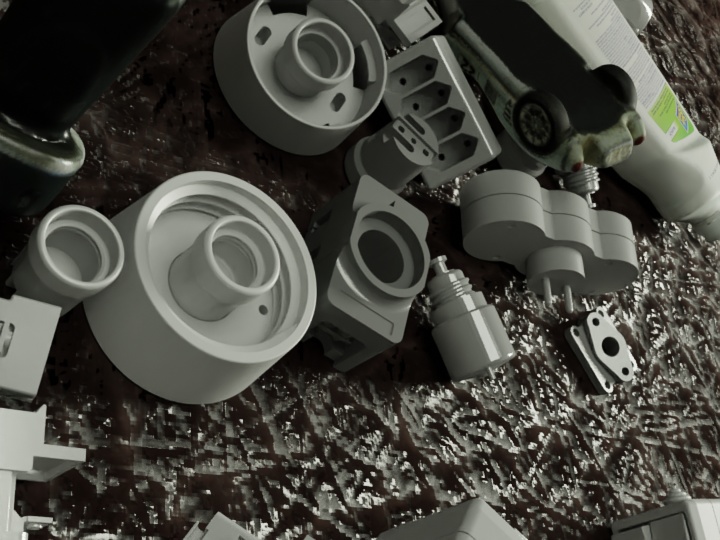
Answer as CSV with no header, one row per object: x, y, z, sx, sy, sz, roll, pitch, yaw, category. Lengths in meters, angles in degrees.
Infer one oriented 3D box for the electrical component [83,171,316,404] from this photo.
-0.071,0.004,0.518,0.108,0.060,0.108,20,56,-31,electrical component

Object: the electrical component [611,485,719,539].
0.194,0.177,0.644,0.061,0.062,0.096,9,62,-37,electrical component

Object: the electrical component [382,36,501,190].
0.052,-0.102,0.687,0.083,0.047,0.076,62,18,-5,electrical component

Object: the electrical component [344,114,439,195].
0.019,-0.067,0.643,0.040,0.046,0.040,18,58,-31,electrical component

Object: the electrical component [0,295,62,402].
-0.156,0.028,0.437,0.055,0.066,0.048,17,75,-16,electrical component

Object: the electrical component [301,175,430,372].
0.000,0.000,0.583,0.050,0.056,0.089,33,50,-22,electrical component

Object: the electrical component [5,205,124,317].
-0.133,-0.002,0.479,0.040,0.046,0.040,20,56,-32,electrical component

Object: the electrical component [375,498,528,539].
0.048,0.151,0.511,0.062,0.096,0.061,44,46,-12,electrical component

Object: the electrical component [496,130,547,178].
0.122,-0.088,0.741,0.040,0.046,0.040,20,56,-31,electrical component

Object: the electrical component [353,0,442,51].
0.008,-0.174,0.681,0.081,0.064,0.042,53,44,-5,electrical component

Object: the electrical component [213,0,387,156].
-0.035,-0.117,0.630,0.099,0.064,0.099,8,73,-29,electrical component

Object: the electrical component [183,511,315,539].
-0.070,0.162,0.429,0.063,0.078,0.121,32,46,7,electrical component

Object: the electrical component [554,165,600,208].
0.154,-0.082,0.770,0.040,0.040,0.078,-15,91,-44,electrical component

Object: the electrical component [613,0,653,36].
0.201,-0.213,0.867,0.077,0.044,0.079,24,27,-28,electrical component

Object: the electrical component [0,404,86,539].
-0.154,0.085,0.418,0.081,0.042,0.063,14,60,-33,electrical component

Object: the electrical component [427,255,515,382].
0.060,0.029,0.629,0.040,0.040,0.078,-13,76,-43,electrical component

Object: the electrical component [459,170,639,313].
0.125,-0.008,0.695,0.138,0.052,0.073,18,56,-32,electrical component
